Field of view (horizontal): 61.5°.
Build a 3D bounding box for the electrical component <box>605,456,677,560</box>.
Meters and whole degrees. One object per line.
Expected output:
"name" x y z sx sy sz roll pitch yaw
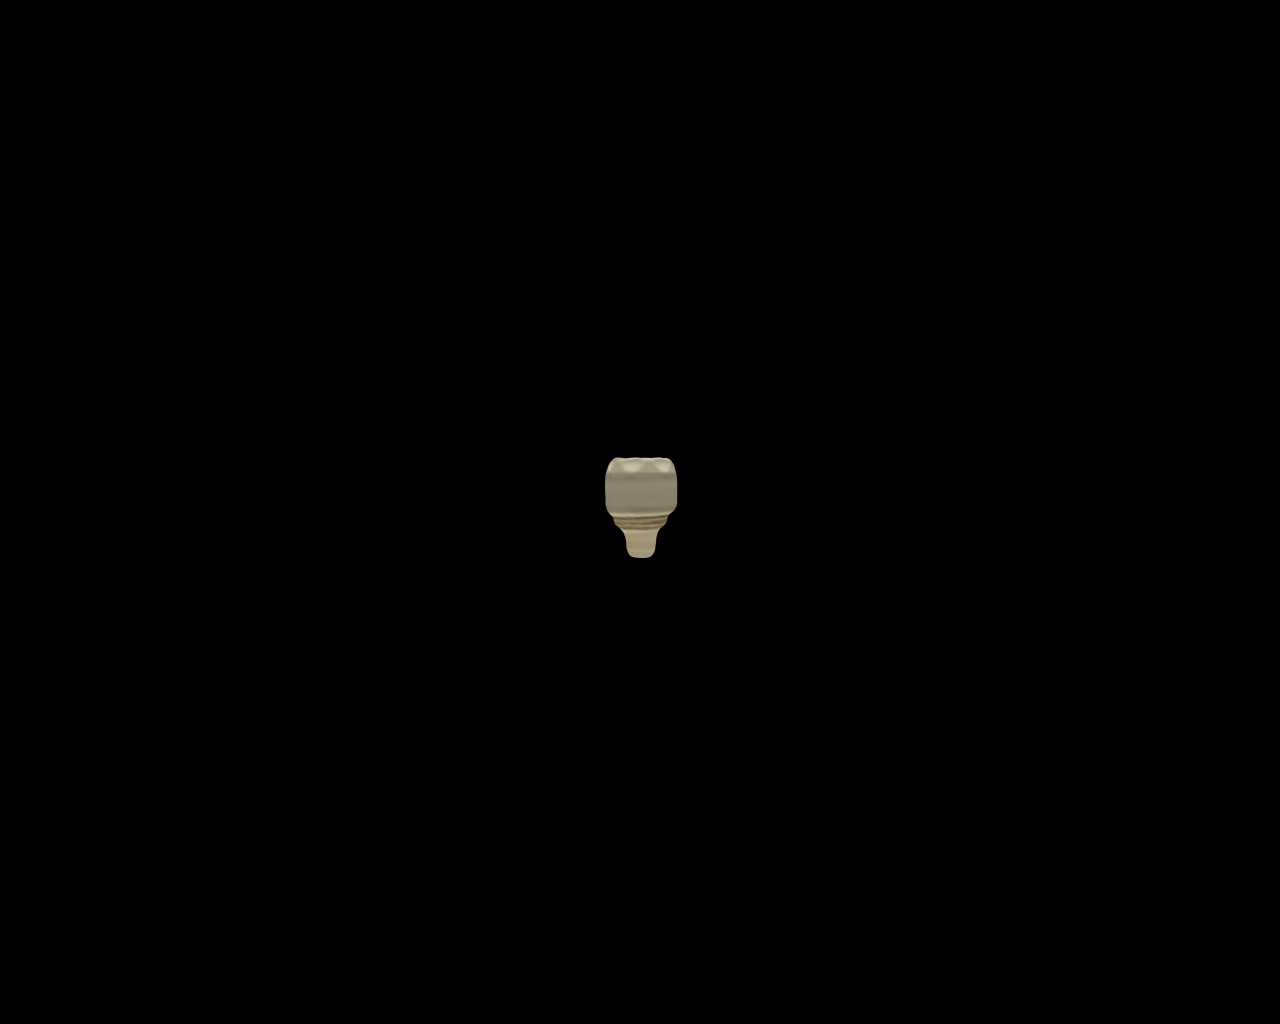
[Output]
"electrical component" 0.001 -0.003 0.650 0.043 0.062 0.043 0 4 0
